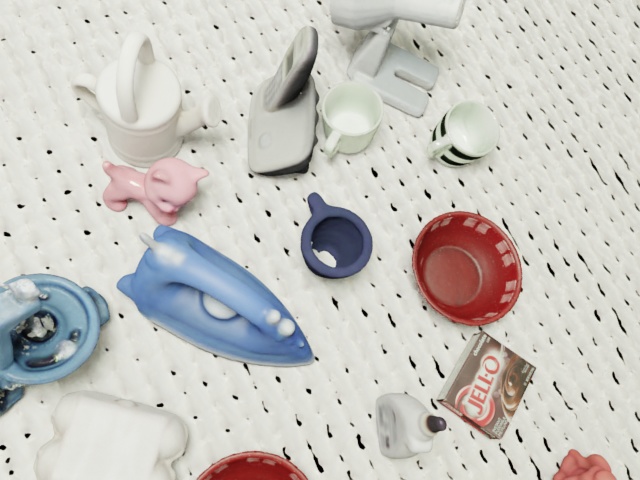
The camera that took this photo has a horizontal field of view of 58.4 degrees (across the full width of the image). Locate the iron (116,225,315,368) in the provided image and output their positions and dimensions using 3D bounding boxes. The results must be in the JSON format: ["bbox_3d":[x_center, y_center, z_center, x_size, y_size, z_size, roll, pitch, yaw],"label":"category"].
[{"bbox_3d":[-0.106,0.071,0.673,0.258,0.141,0.119,30,69,-2],"label":"iron"}]

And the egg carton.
[{"bbox_3d":[-0.227,0.230,0.633,0.150,0.069,0.107,16,70,-8],"label":"egg carton"}]

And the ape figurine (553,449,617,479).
[{"bbox_3d":[0.344,0.309,0.727,0.078,0.092,0.076,-2,73,-13],"label":"ape figurine"}]

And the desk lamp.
[{"bbox_3d":[0.102,-0.303,0.800,0.203,0.213,0.118,24,69,-4],"label":"desk lamp"}]

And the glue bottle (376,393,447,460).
[{"bbox_3d":[0.107,0.214,0.659,0.037,0.173,0.078,1,72,-12],"label":"glue bottle"}]

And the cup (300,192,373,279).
[{"bbox_3d":[0.007,0.003,0.745,0.092,0.095,0.117,-24,79,-18],"label":"cup"}]

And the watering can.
[{"bbox_3d":[-0.211,-0.174,0.698,0.173,0.194,0.101,-7,74,-15],"label":"watering can"}]

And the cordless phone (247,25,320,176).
[{"bbox_3d":[-0.040,-0.175,0.742,0.094,0.185,0.147,2,72,-12],"label":"cordless phone"}]

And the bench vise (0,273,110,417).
[{"bbox_3d":[-0.309,0.115,0.570,0.121,0.219,0.208,32,69,-1],"label":"bench vise"}]

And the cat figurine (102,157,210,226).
[{"bbox_3d":[-0.205,-0.071,0.708,0.128,0.117,0.067,15,70,-8],"label":"cat figurine"}]
